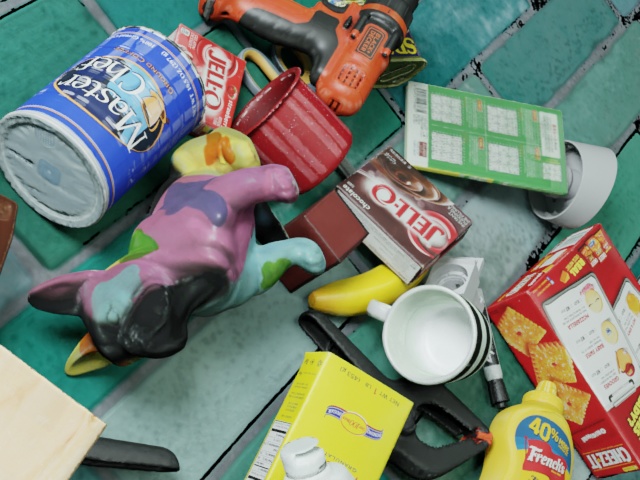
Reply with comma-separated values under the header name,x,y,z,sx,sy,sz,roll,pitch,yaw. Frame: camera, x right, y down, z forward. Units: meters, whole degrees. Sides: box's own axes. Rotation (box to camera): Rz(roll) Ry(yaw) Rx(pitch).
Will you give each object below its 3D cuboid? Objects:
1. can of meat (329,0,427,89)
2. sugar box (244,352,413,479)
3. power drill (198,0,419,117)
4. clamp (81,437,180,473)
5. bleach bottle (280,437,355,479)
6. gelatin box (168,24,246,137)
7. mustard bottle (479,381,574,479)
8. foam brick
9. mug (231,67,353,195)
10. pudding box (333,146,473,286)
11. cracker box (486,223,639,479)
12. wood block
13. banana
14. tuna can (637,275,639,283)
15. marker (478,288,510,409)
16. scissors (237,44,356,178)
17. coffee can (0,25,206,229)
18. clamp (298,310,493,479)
name,x,y,z,sx,sy,sz,roll,pitch,yaw
can of meat,0.050,-0.205,1.094,0.101,0.058,0.084,-9,73,-40
sugar box,-0.004,0.185,0.837,0.093,0.048,0.176,32,71,-21
power drill,-0.006,-0.228,1.014,0.187,0.057,0.184,29,62,-1
clamp,-0.182,0.151,0.756,0.171,0.039,0.120,50,47,-7
bleach bottle,0.010,0.268,0.778,0.102,0.068,0.251,-25,105,-42
gelatin box,-0.109,-0.140,0.956,0.073,0.030,0.089,28,55,-25
mustard bottle,0.195,0.214,1.006,0.096,0.058,0.191,39,50,-19
foam brick,-0.006,0.001,0.938,0.051,0.078,0.052,51,47,-5
mug,-0.033,-0.086,0.960,0.081,0.093,0.117,44,80,-19
pudding box,0.074,-0.024,1.002,0.113,0.039,0.089,42,48,11
cracker box,0.289,0.114,1.119,0.163,0.072,0.213,-35,94,-41
wood block,-0.233,0.176,0.645,0.090,0.091,0.206,39,60,-10
banana,0.062,0.025,1.011,0.069,0.037,0.197,37,47,7
tuna can,0.395,0.068,1.211,0.033,0.086,0.086,14,62,-31
marker,0.166,0.108,1.059,0.020,0.020,0.121,2,68,-37
scissors,0.002,-0.122,1.045,0.201,0.016,0.096,41,50,-16
coffee can,-0.169,-0.091,0.838,0.103,0.103,0.140,47,48,-10
clamp,0.061,0.168,0.938,0.209,0.036,0.164,24,58,-23
